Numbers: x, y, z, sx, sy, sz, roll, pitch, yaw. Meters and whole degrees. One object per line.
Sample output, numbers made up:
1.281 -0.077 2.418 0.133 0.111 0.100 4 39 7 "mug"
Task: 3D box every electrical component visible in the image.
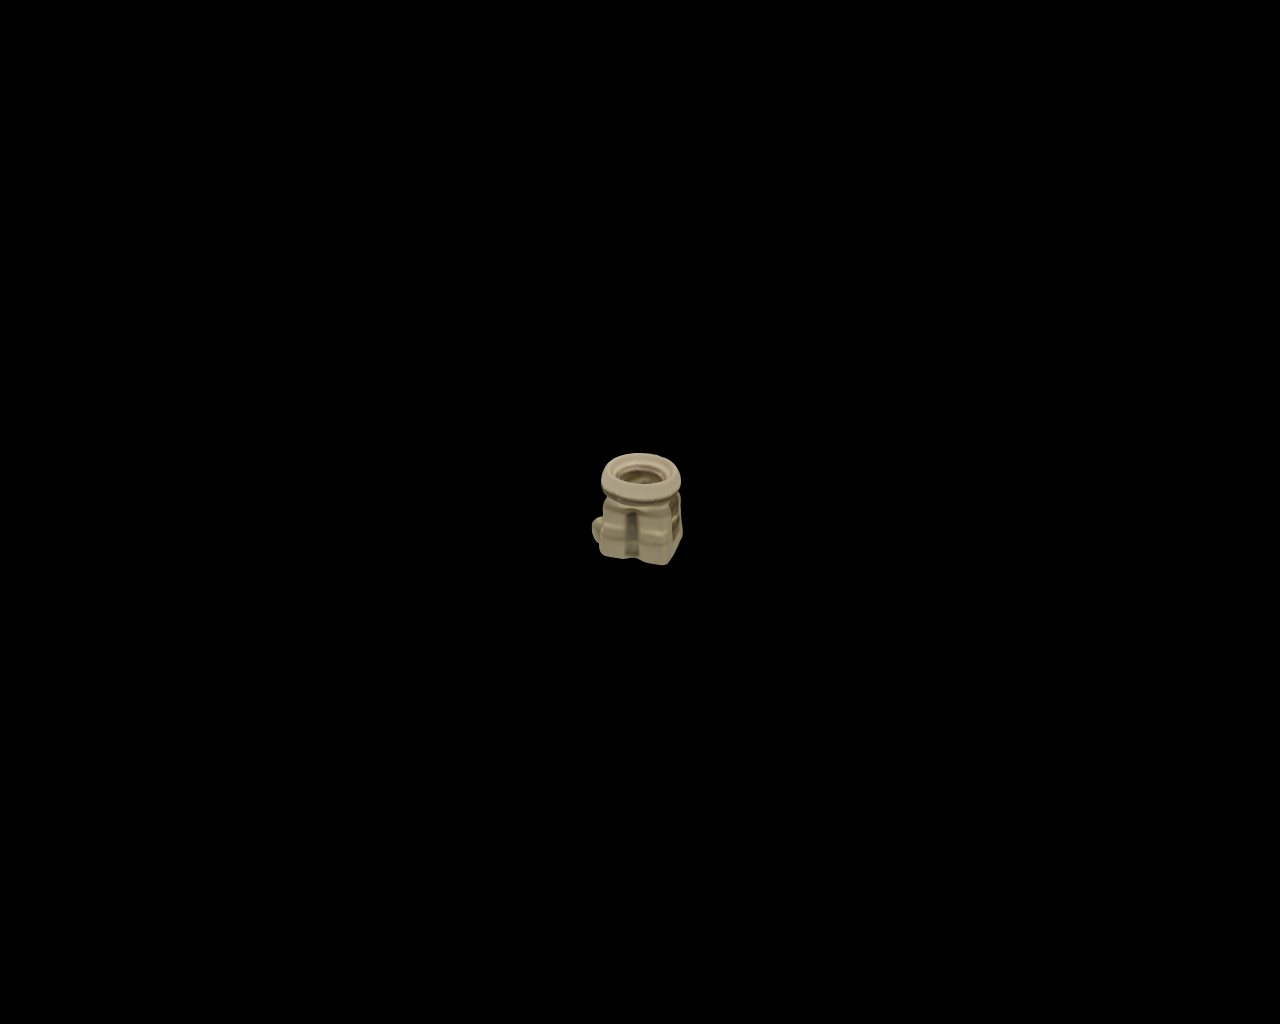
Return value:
0.001 -0.003 0.650 0.066 0.055 0.048 8 32 14 "electrical component"
